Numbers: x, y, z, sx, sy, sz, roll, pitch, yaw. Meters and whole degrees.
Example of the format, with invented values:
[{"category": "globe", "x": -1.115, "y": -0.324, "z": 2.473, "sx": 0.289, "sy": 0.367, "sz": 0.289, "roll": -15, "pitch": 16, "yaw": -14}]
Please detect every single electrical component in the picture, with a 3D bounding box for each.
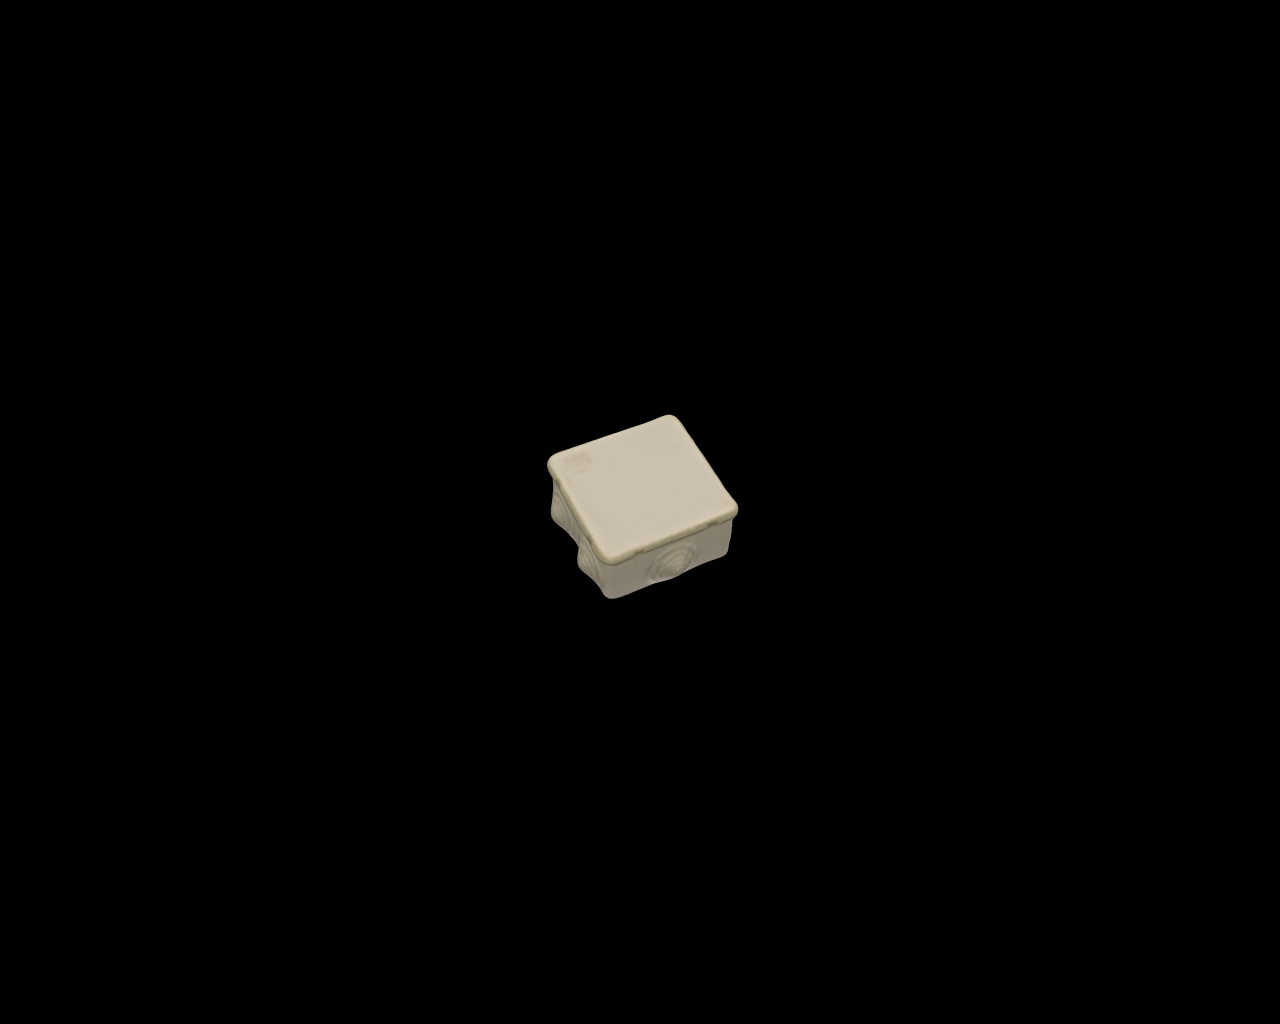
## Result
[{"category": "electrical component", "x": 0.001, "y": -0.003, "z": 0.650, "sx": 0.100, "sy": 0.100, "sz": 0.048, "roll": -21, "pitch": -36, "yaw": -16}]
